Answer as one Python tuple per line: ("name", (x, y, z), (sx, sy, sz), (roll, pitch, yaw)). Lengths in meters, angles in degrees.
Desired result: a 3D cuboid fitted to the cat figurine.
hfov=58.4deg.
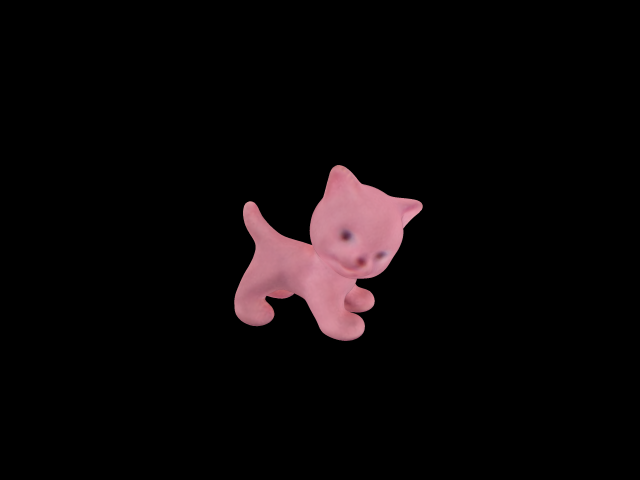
("cat figurine", (0.004, 0.001, 0.400), (0.127, 0.118, 0.067), (6, 23, 14))
